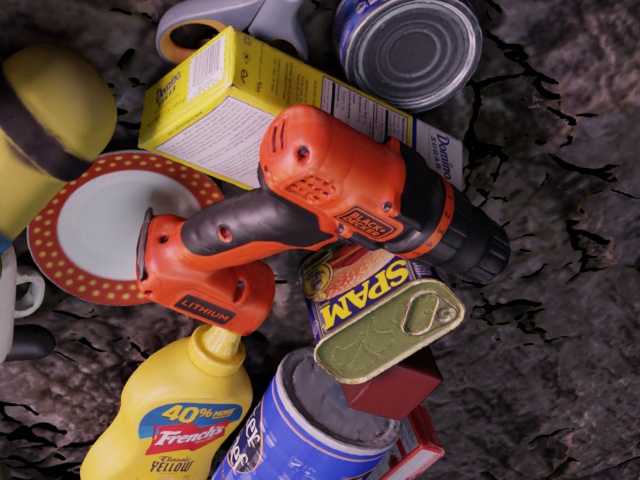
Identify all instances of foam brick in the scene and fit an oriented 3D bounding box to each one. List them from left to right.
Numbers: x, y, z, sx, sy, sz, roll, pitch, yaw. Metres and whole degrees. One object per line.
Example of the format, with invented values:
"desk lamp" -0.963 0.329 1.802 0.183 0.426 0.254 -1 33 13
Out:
"foam brick" 0.045 0.084 0.780 0.051 0.078 0.053 20 124 -31

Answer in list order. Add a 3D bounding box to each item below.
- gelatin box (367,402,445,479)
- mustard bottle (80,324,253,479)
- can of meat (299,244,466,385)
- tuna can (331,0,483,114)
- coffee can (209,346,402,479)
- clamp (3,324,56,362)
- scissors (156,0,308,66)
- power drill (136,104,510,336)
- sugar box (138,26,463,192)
"gelatin box" 0.052 0.163 0.856 0.030 0.073 0.089 23 121 -38
"mustard bottle" -0.104 0.128 0.793 0.096 0.058 0.192 8 129 -32
"can of meat" 0.038 0.035 0.729 0.102 0.084 0.057 -34 131 16
"tuna can" 0.052 -0.117 0.629 0.086 0.034 0.086 -7 133 -8
"coffee can" -0.015 0.167 0.817 0.102 0.103 0.140 15 123 -26
"clamp" -0.268 0.076 0.717 0.171 0.039 0.120 27 117 -33
"scissors" -0.034 -0.133 0.555 0.096 0.016 0.202 9 153 -7
"power drill" -0.004 0.001 0.636 0.188 0.057 0.184 -26 139 38
"sugar box" -0.008 -0.058 0.635 0.176 0.048 0.094 19 152 -35
